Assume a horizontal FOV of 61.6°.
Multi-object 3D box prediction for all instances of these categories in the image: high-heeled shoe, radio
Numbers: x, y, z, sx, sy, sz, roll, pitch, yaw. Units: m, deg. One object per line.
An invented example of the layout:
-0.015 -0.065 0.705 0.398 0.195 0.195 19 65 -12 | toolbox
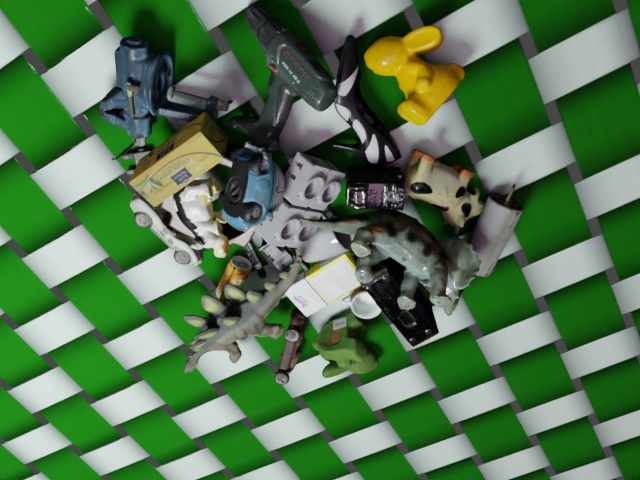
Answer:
0.099 -0.255 1.022 0.145 0.086 0.248 6 126 1 | high-heeled shoe
0.171 0.121 1.195 0.073 0.131 0.229 -35 112 17 | radio

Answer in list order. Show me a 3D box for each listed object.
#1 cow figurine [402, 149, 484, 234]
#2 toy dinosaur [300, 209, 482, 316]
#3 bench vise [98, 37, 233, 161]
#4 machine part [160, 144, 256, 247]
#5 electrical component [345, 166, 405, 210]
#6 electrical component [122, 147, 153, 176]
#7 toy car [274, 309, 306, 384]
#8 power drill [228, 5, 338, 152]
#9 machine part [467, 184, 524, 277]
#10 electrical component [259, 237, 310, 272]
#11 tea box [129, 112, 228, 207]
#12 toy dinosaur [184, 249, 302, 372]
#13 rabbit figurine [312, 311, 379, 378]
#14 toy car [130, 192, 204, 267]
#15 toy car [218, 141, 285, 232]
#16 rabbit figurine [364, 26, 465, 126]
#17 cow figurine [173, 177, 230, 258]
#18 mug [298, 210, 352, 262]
0.255 -0.094 1.098 0.195 0.086 0.127 19 107 -23 | cow figurine
0.164 0.013 1.061 0.404 0.192 0.131 38 139 -13 | toy dinosaur
-0.293 -0.257 1.013 0.241 0.129 0.223 13 121 -1 | bench vise
-0.208 -0.093 1.115 0.201 0.087 0.201 25 116 -14 | machine part
0.107 -0.108 1.070 0.115 0.134 0.058 2 116 -1 | electrical component
-0.361 -0.161 1.117 0.094 0.021 0.063 -6 117 5 | electrical component
-0.069 0.262 1.300 0.053 0.089 0.202 13 117 -1 | toy car
-0.090 -0.286 0.999 0.232 0.086 0.207 42 115 10 | power drill
0.365 -0.009 1.151 0.079 0.079 0.243 13 118 -6 | machine part
-0.077 0.031 1.186 0.048 0.075 0.119 -36 114 17 | electrical component
-0.256 -0.147 0.981 0.170 0.098 0.068 -31 121 14 | tea box
-0.171 0.167 1.189 0.471 0.105 0.198 -42 147 23 | toy dinosaur
0.070 0.278 1.295 0.159 0.121 0.170 -28 129 19 | rabbit figurine
-0.325 -0.023 1.160 0.056 0.073 0.201 -35 112 19 | toy car
-0.119 -0.098 1.011 0.103 0.109 0.161 2 107 -44 | toy car
0.166 -0.311 0.977 0.173 0.122 0.162 37 111 3 | rabbit figurine
-0.235 -0.038 1.058 0.098 0.068 0.167 -4 115 10 | cow figurine
-0.002 -0.004 1.164 0.107 0.081 0.109 -29 104 24 | mug
